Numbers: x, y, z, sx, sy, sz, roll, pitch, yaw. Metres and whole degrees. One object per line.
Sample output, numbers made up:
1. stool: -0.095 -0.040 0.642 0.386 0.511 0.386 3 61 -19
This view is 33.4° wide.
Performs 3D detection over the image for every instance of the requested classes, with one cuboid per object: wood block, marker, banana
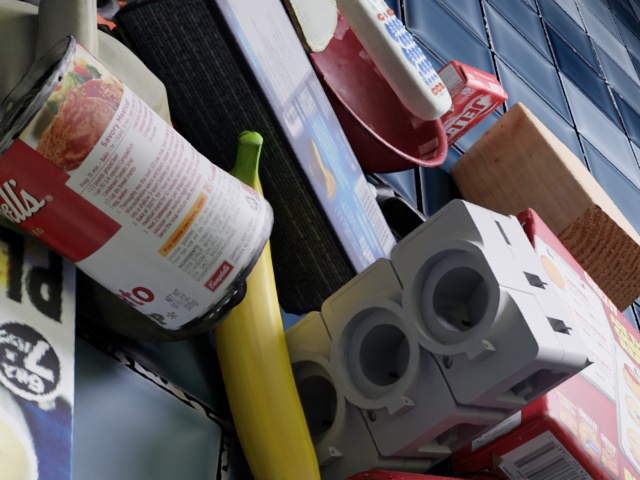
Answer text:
1. wood block: 0.186 -0.020 0.874 0.090 0.090 0.206 38 18 -23
2. marker: 0.017 -0.035 0.759 0.120 0.020 0.020 3 53 -55
3. banana: -0.032 0.050 0.528 0.037 0.070 0.198 -9 76 -11

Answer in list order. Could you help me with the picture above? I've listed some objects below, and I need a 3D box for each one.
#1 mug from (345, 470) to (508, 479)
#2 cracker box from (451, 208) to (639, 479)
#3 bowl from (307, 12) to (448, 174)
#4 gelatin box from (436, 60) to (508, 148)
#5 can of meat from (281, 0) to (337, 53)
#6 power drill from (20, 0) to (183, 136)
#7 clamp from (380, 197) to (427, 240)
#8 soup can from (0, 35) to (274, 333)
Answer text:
1. mug: 0.055 0.145 0.493 0.081 0.117 0.093 17 43 -40
2. cracker box: 0.153 0.104 0.646 0.164 0.072 0.213 46 26 -18
3. bowl: 0.024 -0.106 0.818 0.162 0.055 0.162 36 30 -26
4. gelatin box: 0.106 -0.109 0.906 0.073 0.089 0.030 7 50 -54
5. can of meat: -0.044 -0.171 0.720 0.057 0.084 0.102 -59 138 -37
6. power drill: -0.116 -0.136 0.607 0.184 0.057 0.187 48 41 -21
7. clamp: 0.129 0.049 0.803 0.209 0.036 0.165 18 37 -51
8. soup can: -0.076 -0.019 0.407 0.102 0.069 0.068 39 29 -24
